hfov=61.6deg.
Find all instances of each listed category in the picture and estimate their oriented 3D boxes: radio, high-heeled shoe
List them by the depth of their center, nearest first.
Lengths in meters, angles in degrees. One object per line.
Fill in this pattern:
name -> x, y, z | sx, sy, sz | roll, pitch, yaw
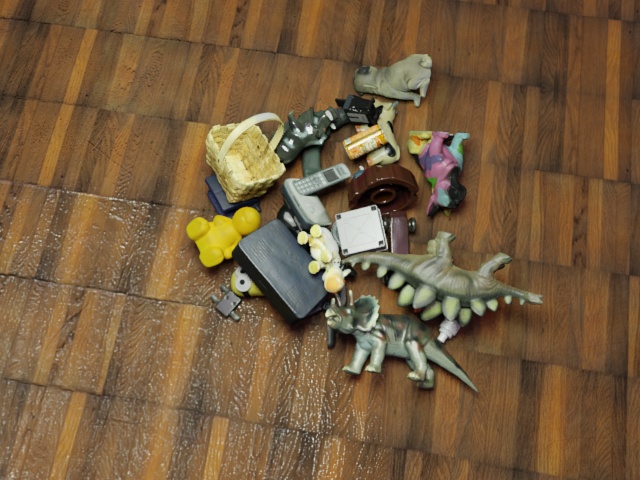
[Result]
radio -> -0.086, 0.071, 1.267 | 0.131, 0.073, 0.229 | -39, 90, -30
high-heeled shoe -> -0.003, -0.004, 1.363 | 0.249, 0.086, 0.145 | 23, 69, 6

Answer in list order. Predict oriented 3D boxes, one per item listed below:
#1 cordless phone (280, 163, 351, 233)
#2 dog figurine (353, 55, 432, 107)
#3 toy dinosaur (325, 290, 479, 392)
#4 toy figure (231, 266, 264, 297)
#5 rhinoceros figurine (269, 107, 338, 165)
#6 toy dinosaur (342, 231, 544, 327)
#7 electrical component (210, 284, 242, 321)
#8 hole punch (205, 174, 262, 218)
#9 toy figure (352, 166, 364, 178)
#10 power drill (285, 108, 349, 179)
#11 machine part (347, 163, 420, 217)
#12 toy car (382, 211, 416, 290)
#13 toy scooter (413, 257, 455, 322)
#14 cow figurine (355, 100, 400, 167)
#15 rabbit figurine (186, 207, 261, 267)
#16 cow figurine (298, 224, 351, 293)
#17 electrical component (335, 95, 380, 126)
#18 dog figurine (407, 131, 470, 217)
cordless phone -> 0.009, -0.105, 1.322 | 0.184, 0.088, 0.147 | -25, 67, -13
dog figurine -> 0.189, -0.439, 1.430 | 0.191, 0.172, 0.121 | 7, 64, -4
toy dinosaur -> 0.185, 0.236, 1.270 | 0.405, 0.131, 0.192 | 14, 69, -12
toy figure -> -0.131, 0.107, 1.334 | 0.180, 0.089, 0.082 | 1, 44, -8
rhinoceros figurine -> -0.040, -0.274, 1.366 | 0.190, 0.073, 0.112 | -42, 71, -7
toy dinosaur -> 0.269, 0.084, 1.243 | 0.472, 0.105, 0.198 | 17, 70, 18
electrical component -> -0.228, 0.158, 1.352 | 0.094, 0.021, 0.063 | 40, 79, 12
hole punch -> -0.229, -0.123, 1.396 | 0.116, 0.092, 0.142 | -30, 73, -10
toy figure -> 0.160, -0.162, 1.390 | 0.154, 0.058, 0.064 | -5, 91, -21
power drill -> 0.006, -0.248, 1.426 | 0.232, 0.086, 0.207 | -10, 79, 0
machine part -> 0.155, -0.121, 1.337 | 0.179, 0.179, 0.056 | -8, 61, -1
toy car -> 0.200, 0.027, 1.360 | 0.089, 0.053, 0.202 | -1, 79, -4
toy scooter -> 0.304, 0.117, 1.319 | 0.184, 0.075, 0.135 | -16, 80, -8
cow figurine -> 0.162, -0.289, 1.431 | 0.127, 0.085, 0.195 | -16, 73, 4
rabbit figurine -> -0.213, -0.017, 1.330 | 0.173, 0.162, 0.122 | -34, 74, 15
cow figurine -> 0.020, 0.049, 1.249 | 0.068, 0.098, 0.167 | -33, 67, 25
electrical component -> 0.089, -0.336, 1.386 | 0.119, 0.074, 0.048 | 14, 72, 23
dog figurine -> 0.300, -0.171, 1.386 | 0.108, 0.192, 0.219 | -1, 100, -36
